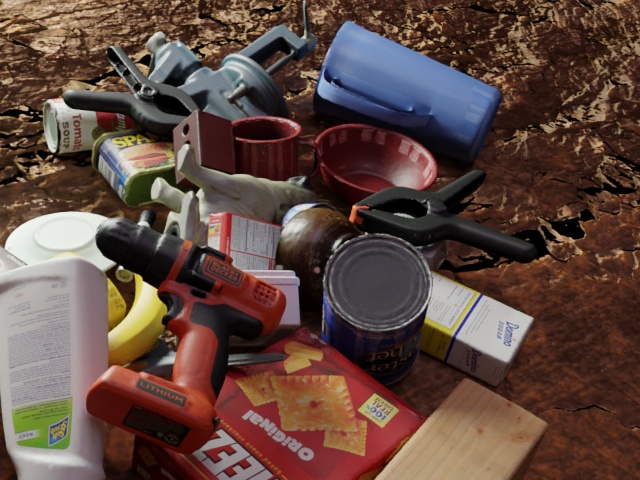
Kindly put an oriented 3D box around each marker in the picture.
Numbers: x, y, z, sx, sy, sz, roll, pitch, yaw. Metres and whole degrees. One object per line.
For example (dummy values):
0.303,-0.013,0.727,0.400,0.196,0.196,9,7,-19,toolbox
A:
-0.203,0.003,1.187,0.020,0.020,0.121,12,36,-1,marker

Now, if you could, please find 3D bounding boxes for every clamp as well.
-0.221,-0.165,1.291,0.171,0.039,0.120,31,53,12,clamp
0.133,-0.034,1.240,0.209,0.036,0.164,3,36,-14,clamp

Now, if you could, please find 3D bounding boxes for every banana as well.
-0.179,0.065,1.041,0.069,0.037,0.198,15,34,-13,banana

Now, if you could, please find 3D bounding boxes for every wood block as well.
0.106,0.222,0.925,0.090,0.091,0.205,29,39,21,wood block

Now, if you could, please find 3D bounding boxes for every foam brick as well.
-0.135,-0.103,1.245,0.051,0.053,0.078,15,56,-37,foam brick

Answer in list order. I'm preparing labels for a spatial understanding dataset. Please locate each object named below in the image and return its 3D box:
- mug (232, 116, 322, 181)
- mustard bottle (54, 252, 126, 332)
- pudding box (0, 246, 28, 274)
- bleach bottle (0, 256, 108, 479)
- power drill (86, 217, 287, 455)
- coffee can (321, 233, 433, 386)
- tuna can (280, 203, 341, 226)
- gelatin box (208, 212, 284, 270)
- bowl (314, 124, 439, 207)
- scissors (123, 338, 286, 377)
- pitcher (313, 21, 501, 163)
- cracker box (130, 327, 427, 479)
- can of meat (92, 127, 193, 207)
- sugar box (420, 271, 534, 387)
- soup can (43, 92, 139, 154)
-0.056,-0.097,1.299,0.117,0.081,0.093,0,25,0,mug
-0.285,0.084,1.018,0.096,0.058,0.191,42,44,16,mustard bottle
-0.359,0.035,1.080,0.114,0.039,0.089,31,40,24,pudding box
-0.231,0.142,0.908,0.103,0.068,0.251,-15,60,17,bleach bottle
-0.131,0.076,0.915,0.184,0.057,0.187,25,47,-7,power drill
0.053,0.072,1.044,0.103,0.140,0.103,0,61,-1,coffee can
-0.008,0.001,1.192,0.034,0.086,0.086,0,23,40,tuna can
-0.078,0.015,1.110,0.030,0.073,0.089,-6,-13,40,gelatin box
0.066,-0.083,1.356,0.162,0.055,0.162,8,36,-6,bowl
-0.126,0.108,1.009,0.202,0.016,0.096,-12,22,7,scissors
0.117,-0.194,1.465,0.243,0.145,0.149,23,72,9,pitcher
-0.034,0.182,0.953,0.164,0.072,0.213,36,42,29,cracker box
-0.209,-0.088,1.280,0.101,0.057,0.084,-15,46,-33,can of meat
0.134,0.085,1.160,0.176,0.048,0.093,28,39,14,sugar box
-0.284,-0.145,1.322,0.102,0.068,0.069,-9,41,-27,soup can
